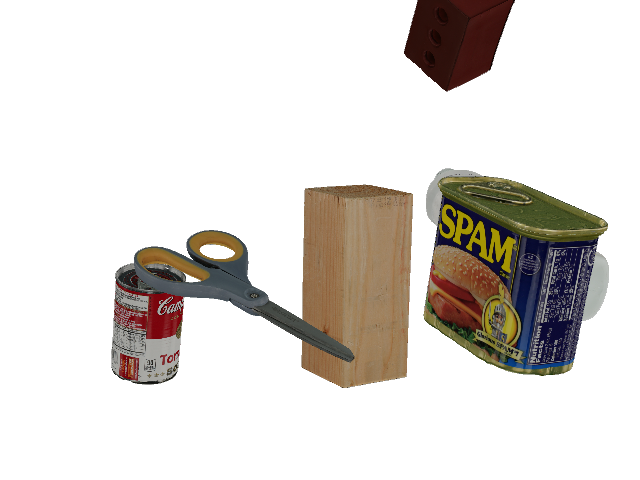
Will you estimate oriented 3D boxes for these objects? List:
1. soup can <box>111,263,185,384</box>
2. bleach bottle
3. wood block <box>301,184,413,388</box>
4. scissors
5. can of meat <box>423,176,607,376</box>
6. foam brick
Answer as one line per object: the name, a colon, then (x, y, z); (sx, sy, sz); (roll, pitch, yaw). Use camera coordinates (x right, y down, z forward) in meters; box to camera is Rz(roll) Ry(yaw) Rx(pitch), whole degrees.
soup can: (-0.169, 0.081, 1.043); (0.068, 0.102, 0.068); (6, 20, -3)
bleach bottle: (0.168, -0.010, 1.005); (0.102, 0.068, 0.251); (0, 25, -14)
wood block: (0.039, 0.047, 1.182); (0.090, 0.206, 0.091); (-5, 13, -33)
scissors: (-0.046, 0.034, 0.797); (0.202, 0.016, 0.096); (17, 33, 23)
can of meat: (0.103, 0.018, 0.592); (0.057, 0.084, 0.102); (-3, 20, -28)
foam brick: (0.105, -0.163, 0.812); (0.051, 0.053, 0.078); (-31, -27, -27)
